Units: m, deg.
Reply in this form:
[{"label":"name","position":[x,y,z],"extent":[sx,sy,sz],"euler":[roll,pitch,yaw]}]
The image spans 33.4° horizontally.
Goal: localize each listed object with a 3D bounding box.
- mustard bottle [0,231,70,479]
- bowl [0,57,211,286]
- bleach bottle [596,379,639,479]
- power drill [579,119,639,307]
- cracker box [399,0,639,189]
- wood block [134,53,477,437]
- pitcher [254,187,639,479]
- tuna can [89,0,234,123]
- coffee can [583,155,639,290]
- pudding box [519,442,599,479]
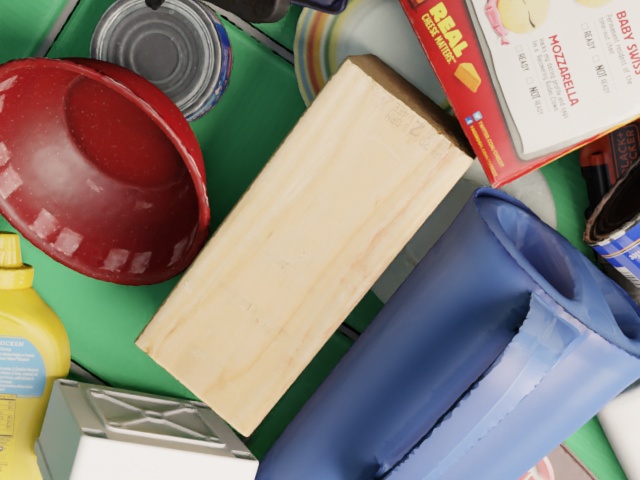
[{"label":"mustard bottle","position":[-0.211,0.089,0.686],"extent":[0.096,0.058,0.192],"euler":[7,97,1]},{"label":"bowl","position":[-0.129,-0.051,0.640],"extent":[0.162,0.055,0.162],"euler":[14,133,15]},{"label":"bleach bottle","position":[0.264,0.179,0.650],"extent":[0.102,0.068,0.251],"euler":[-30,95,8]},{"label":"power drill","position":[0.249,-0.038,0.627],"extent":[0.188,0.057,0.184],"euler":[-10,95,6]},{"label":"cracker box","position":[0.150,-0.146,0.540],"extent":[0.214,0.072,0.164],"euler":[-27,88,18]},{"label":"wood block","position":[-0.005,0.000,0.625],"extent":[0.090,0.090,0.206],"euler":[39,107,3]},{"label":"pitcher","position":[0.062,0.100,0.603],"extent":[0.149,0.145,0.243],"euler":[22,117,-40]},{"label":"tuna can","position":[-0.099,-0.113,0.665],"extent":[0.086,0.033,0.086],"euler":[1,97,6]},{"label":"coffee can","position":[0.225,0.010,0.558],"extent":[0.140,0.103,0.103],"euler":[42,98,-2]},{"label":"pudding box","position":[0.140,0.178,0.672],"extent":[0.090,0.039,0.113],"euler":[-44,91,8]}]
